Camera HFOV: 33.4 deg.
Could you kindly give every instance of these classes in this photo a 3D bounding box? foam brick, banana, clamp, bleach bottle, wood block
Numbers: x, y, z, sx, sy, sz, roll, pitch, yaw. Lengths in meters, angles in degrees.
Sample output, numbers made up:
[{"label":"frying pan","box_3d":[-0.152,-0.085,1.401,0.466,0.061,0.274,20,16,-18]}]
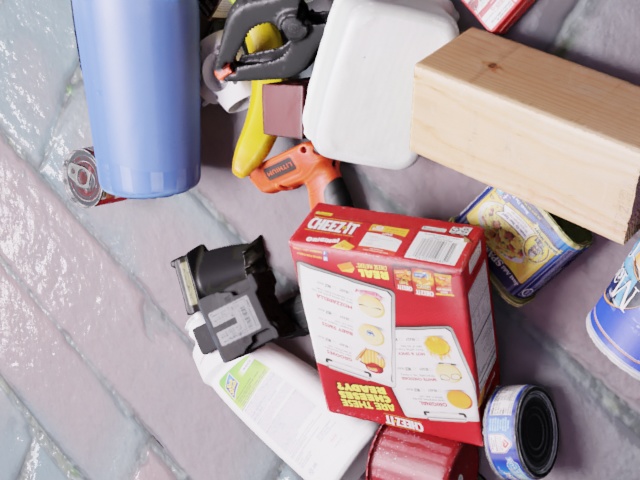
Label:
[{"label":"foam brick","box_3d":[-0.013,-0.131,1.046,0.053,0.078,0.051,10,108,37]},{"label":"banana","box_3d":[-0.064,-0.161,1.081,0.037,0.069,0.198,151,114,-74]},{"label":"clamp","box_3d":[-0.024,-0.216,0.988,0.210,0.036,0.164,-22,124,28]},{"label":"bleach bottle","box_3d":[-0.047,0.156,1.136,0.251,0.068,0.103,40,101,24]},{"label":"wood block","box_3d":[0.185,-0.091,0.876,0.206,0.090,0.090,28,137,31]}]

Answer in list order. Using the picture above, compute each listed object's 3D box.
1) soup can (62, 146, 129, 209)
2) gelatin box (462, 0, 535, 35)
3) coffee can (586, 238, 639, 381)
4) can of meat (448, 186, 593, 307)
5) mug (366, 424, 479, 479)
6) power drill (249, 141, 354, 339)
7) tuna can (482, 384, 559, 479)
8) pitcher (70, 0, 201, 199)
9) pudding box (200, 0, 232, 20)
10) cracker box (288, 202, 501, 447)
[{"label":"soup can","box_3d":[-0.233,-0.077,1.218,0.069,0.102,0.068,10,107,36]},{"label":"gelatin box","box_3d":[0.151,-0.234,0.922,0.089,0.030,0.073,52,125,16]},{"label":"coffee can","box_3d":[0.287,0.034,0.831,0.103,0.102,0.140,39,122,25]},{"label":"can of meat","box_3d":[0.177,-0.007,0.938,0.102,0.057,0.084,53,125,16]},{"label":"mug","box_3d":[0.106,0.209,1.035,0.082,0.093,0.117,11,78,31]},{"label":"power drill","box_3d":[-0.007,0.001,1.089,0.185,0.057,0.187,-22,88,40]},{"label":"tuna can","box_3d":[0.182,0.173,0.959,0.034,0.085,0.086,-8,95,38]},{"label":"pitcher","box_3d":[-0.190,-0.173,1.103,0.145,0.149,0.243,-2,108,-2]},{"label":"pudding box","box_3d":[-0.114,-0.299,1.111,0.113,0.039,0.090,50,126,18]},{"label":"cracker box","box_3d":[0.074,0.077,0.970,0.164,0.072,0.213,9,131,27]}]
